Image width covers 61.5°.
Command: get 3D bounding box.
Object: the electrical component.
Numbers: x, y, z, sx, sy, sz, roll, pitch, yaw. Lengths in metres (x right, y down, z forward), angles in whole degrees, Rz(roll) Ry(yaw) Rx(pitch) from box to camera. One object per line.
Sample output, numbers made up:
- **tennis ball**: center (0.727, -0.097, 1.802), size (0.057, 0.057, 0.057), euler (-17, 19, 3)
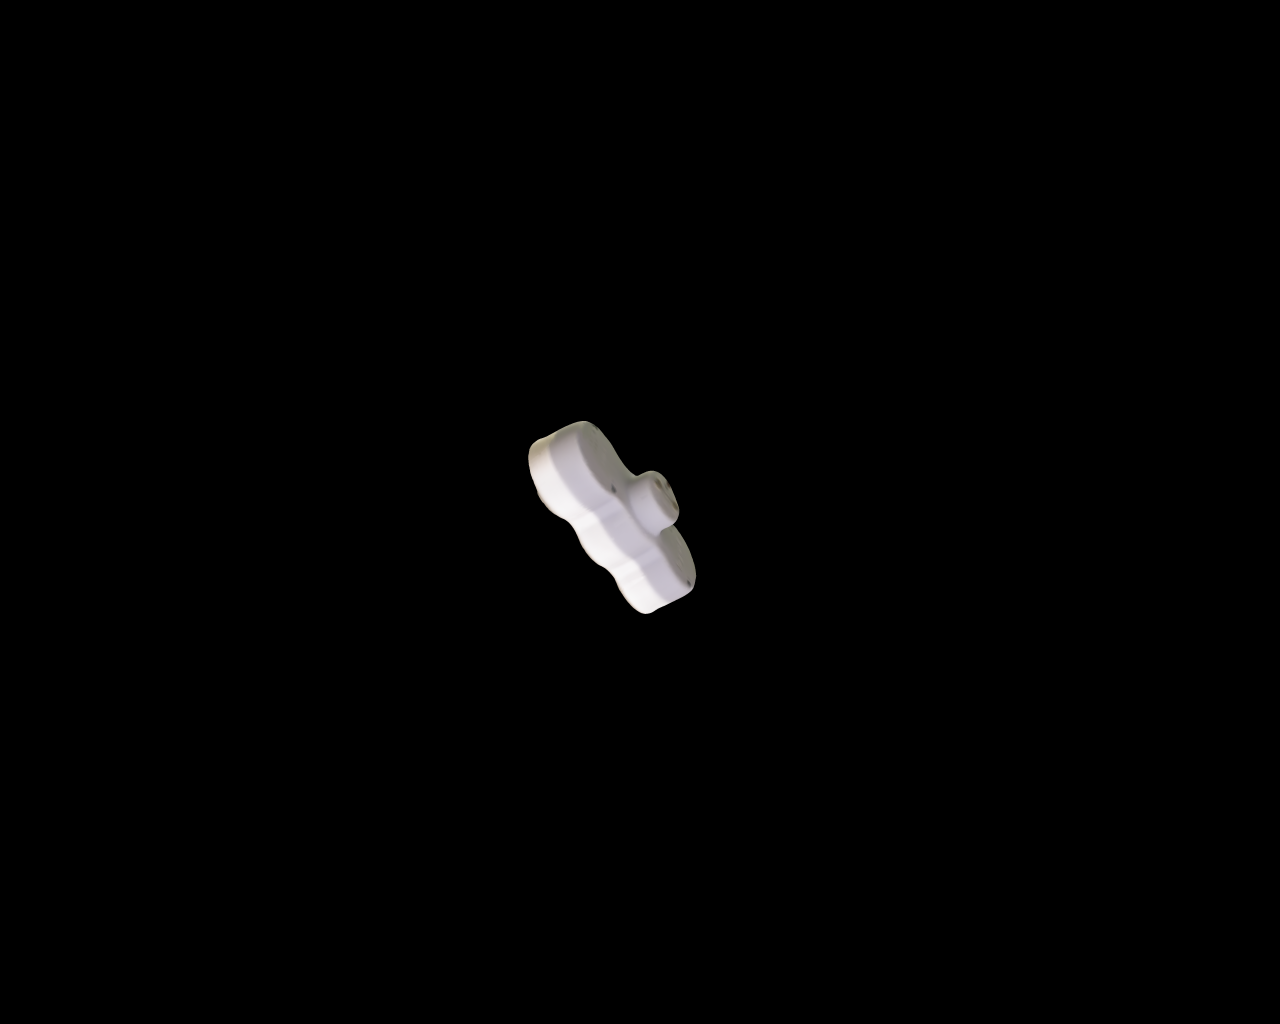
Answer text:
- **electrical component**: center (0.001, -0.003, 0.650), size (0.073, 0.138, 0.052), euler (-27, 32, 18)
